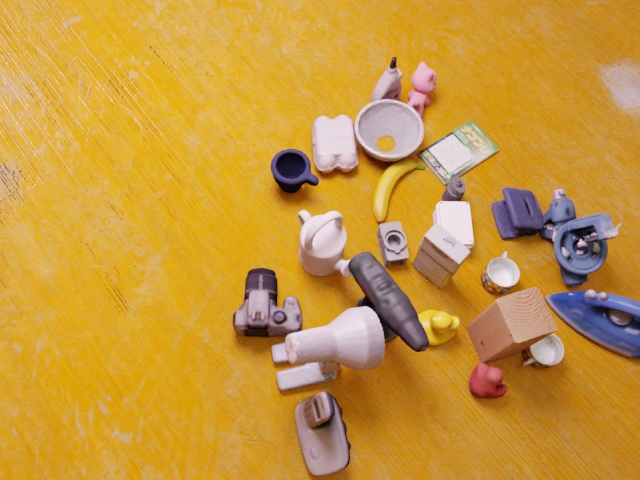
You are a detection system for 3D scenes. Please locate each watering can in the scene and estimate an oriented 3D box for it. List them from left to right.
[{"bbox_3d":[0.013,0.003,1.206,0.172,0.194,0.101,30,69,9],"label":"watering can"}]

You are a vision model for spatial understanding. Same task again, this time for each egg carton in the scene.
[{"bbox_3d":[0.034,-0.231,1.373,0.107,0.069,0.150,-4,68,-5],"label":"egg carton"}]

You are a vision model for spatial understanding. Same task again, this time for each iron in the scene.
[{"bbox_3d":[0.624,0.154,1.207,0.258,0.141,0.119,22,68,6],"label":"iron"}]

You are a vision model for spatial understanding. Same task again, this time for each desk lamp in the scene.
[{"bbox_3d":[0.011,0.215,1.107,0.203,0.213,0.118,-11,68,-8],"label":"desk lamp"}]

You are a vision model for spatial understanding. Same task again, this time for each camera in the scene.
[{"bbox_3d":[-0.108,0.128,1.197,0.143,0.101,0.137,1,67,-3],"label":"camera"}]

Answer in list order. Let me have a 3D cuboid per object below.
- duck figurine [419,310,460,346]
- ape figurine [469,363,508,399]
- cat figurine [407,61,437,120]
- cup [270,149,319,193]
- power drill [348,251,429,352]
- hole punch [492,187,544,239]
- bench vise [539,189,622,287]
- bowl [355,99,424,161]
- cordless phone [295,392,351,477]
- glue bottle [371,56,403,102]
[{"bbox_3d":[0.244,0.177,1.205,0.104,0.086,0.077,0,67,-3],"label":"duck figurine"},{"bbox_3d":[0.345,0.284,1.163,0.076,0.092,0.077,-19,69,-11],"label":"ape figurine"},{"bbox_3d":[0.250,-0.371,1.418,0.067,0.118,0.128,20,68,5],"label":"cat figurine"},{"bbox_3d":[-0.055,-0.144,1.318,0.117,0.095,0.092,28,69,8],"label":"cup"},{"bbox_3d":[0.130,0.141,1.147,0.076,0.208,0.229,-28,71,-14],"label":"power drill"},{"bbox_3d":[0.462,-0.068,1.318,0.101,0.091,0.108,-8,68,-7],"label":"hole punch"},{"bbox_3d":[0.547,-0.022,1.234,0.121,0.220,0.207,-25,71,-13],"label":"bench vise"},{"bbox_3d":[0.163,-0.253,1.387,0.167,0.075,0.167,1,67,-3],"label":"bowl"},{"bbox_3d":[0.009,0.356,1.063,0.094,0.185,0.147,-15,69,-9],"label":"cordless phone"},{"bbox_3d":[0.168,-0.384,1.389,0.078,0.173,0.037,-30,72,-14],"label":"glue bottle"}]
